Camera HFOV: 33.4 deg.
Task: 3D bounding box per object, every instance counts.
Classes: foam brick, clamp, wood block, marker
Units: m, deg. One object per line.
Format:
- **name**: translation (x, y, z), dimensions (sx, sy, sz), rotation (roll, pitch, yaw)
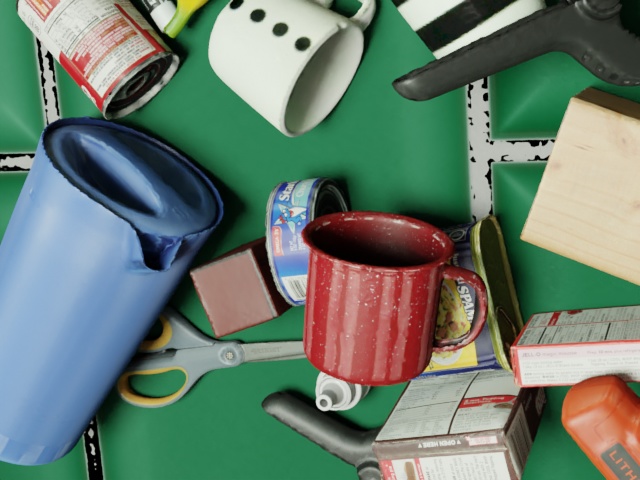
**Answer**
- **foam brick**: translation (-0.044, 0.028, 0.748), dimensions (0.051, 0.078, 0.053), rotation (-21, 93, 25)
- **clamp**: translation (0.035, 0.160, 0.769), dimensions (0.172, 0.039, 0.120), rotation (-12, 103, 18)
- **clamp**: translation (0.146, -0.133, 0.604), dimensions (0.209, 0.036, 0.164), rotation (18, 99, -14)
- **wood block**: translation (0.235, -0.011, 0.621), dimensions (0.206, 0.090, 0.090), rotation (22, 109, 15)
- **marker**: translation (-0.138, -0.203, 0.762), dimensions (0.020, 0.020, 0.121), rotation (-34, 89, 25)

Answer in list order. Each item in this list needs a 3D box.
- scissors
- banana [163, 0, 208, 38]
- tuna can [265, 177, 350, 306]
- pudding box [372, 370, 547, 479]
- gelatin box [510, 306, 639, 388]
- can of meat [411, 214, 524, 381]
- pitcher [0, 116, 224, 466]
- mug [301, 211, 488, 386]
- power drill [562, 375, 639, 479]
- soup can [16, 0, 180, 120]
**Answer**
- **scissors**: translation (-0.080, 0.070, 0.805), dimensions (0.202, 0.016, 0.096), rotation (-23, 93, 24)
- **banana**: translation (-0.109, -0.243, 0.726), dimensions (0.069, 0.037, 0.198), rotation (-19, 91, 6)
- **tuna can**: translation (-0.005, 0.001, 0.721), dimensions (0.034, 0.086, 0.086), rotation (-6, 100, 21)
- **pudding box**: translation (0.093, 0.118, 0.695), dimensions (0.090, 0.113, 0.039), rotation (-11, 102, 24)
- **gelatin box**: translation (0.171, 0.067, 0.674), dimensions (0.089, 0.073, 0.030), rotation (-7, 101, 22)
- **can of meat**: translation (0.083, 0.041, 0.712), dimensions (0.084, 0.057, 0.102), rotation (-11, 97, 26)
- **pitcher**: translation (-0.182, 0.037, 0.774), dimensions (0.145, 0.149, 0.243), rotation (34, 114, 4)
- **mug**: translation (0.044, 0.037, 0.652), dimensions (0.117, 0.093, 0.081), rotation (7, 112, 6)
- **power drill**: translation (0.224, 0.071, 0.568), dimensions (0.184, 0.057, 0.188), rotation (51, 126, 1)
- **soup can**: translation (-0.158, -0.145, 0.757), dimensions (0.069, 0.068, 0.102), rotation (-44, 84, 24)
